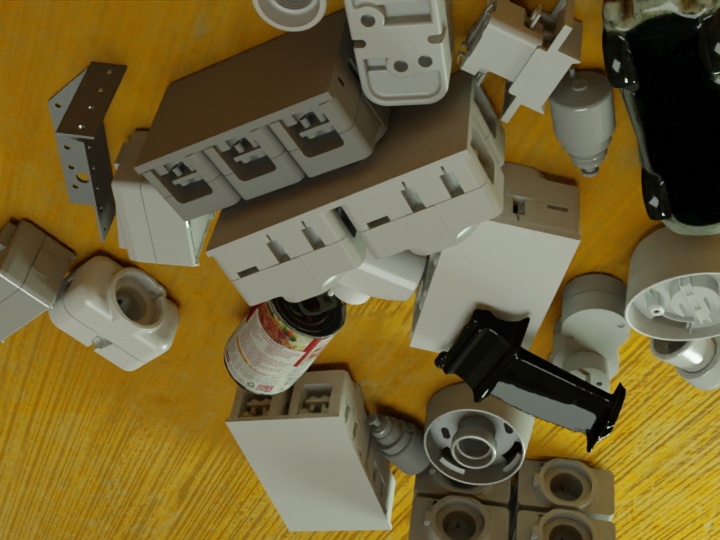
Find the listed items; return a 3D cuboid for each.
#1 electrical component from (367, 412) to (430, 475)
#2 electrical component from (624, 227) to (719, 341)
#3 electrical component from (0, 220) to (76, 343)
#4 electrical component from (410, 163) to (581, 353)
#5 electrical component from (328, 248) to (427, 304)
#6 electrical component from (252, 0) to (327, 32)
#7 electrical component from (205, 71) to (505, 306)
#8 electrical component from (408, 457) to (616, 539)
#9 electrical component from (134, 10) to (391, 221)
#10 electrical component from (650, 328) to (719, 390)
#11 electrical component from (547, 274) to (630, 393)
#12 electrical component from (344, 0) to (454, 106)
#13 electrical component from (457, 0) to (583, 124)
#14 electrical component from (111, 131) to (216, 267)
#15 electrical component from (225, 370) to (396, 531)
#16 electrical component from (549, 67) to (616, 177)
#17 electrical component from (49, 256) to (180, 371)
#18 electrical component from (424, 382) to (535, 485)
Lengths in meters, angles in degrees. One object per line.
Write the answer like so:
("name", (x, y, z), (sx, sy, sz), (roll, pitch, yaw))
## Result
("electrical component", (0.035, 0.157, 0.998), (0.040, 0.040, 0.078), (-25, 126, 33))
("electrical component", (0.243, 0.013, 0.783), (0.099, 0.064, 0.099), (6, 137, 5))
("electrical component", (-0.294, 0.010, 0.889), (0.096, 0.061, 0.061), (-29, 125, 35))
("electrical component", (0.097, -0.003, 0.797), (0.089, 0.061, 0.150), (12, 138, -2))
("electrical component", (0.000, 0.000, 0.832), (0.077, 0.044, 0.079), (22, 137, -12))
("electrical component", (-0.038, -0.176, 0.642), (0.045, 0.055, 0.045), (6, 137, 5))
("electrical component", (0.001, -0.051, 0.714), (0.186, 0.105, 0.060), (-20, 122, 22))
("electrical component", (0.142, 0.232, 1.008), (0.186, 0.105, 0.060), (6, 138, 5))
("electrical component", (-0.061, -0.097, 0.706), (0.150, 0.089, 0.061), (-17, 131, 27))
("electrical component", (0.263, 0.064, 0.848), (0.055, 0.045, 0.045), (35, 132, -25))
("electrical component", (0.180, 0.075, 0.855), (0.052, 0.073, 0.138), (6, 137, 5))
("electrical component", (0.025, -0.155, 0.649), (0.054, 0.059, 0.095), (-1, 136, 12))
("electrical component", (0.099, -0.137, 0.667), (0.064, 0.042, 0.081), (22, 136, -10))
("electrical component", (-0.146, -0.048, 0.797), (0.061, 0.061, 0.096), (5, 137, 6))
("electrical component", (-0.040, 0.170, 1.012), (0.105, 0.060, 0.186), (-5, 135, 16))
("electrical component", (0.147, -0.093, 0.705), (0.040, 0.040, 0.078), (-4, 136, 16))
("electrical component", (-0.202, 0.035, 0.903), (0.059, 0.053, 0.095), (-30, 124, 35))
("electrical component", (0.106, 0.144, 0.970), (0.099, 0.064, 0.099), (7, 124, 10))
